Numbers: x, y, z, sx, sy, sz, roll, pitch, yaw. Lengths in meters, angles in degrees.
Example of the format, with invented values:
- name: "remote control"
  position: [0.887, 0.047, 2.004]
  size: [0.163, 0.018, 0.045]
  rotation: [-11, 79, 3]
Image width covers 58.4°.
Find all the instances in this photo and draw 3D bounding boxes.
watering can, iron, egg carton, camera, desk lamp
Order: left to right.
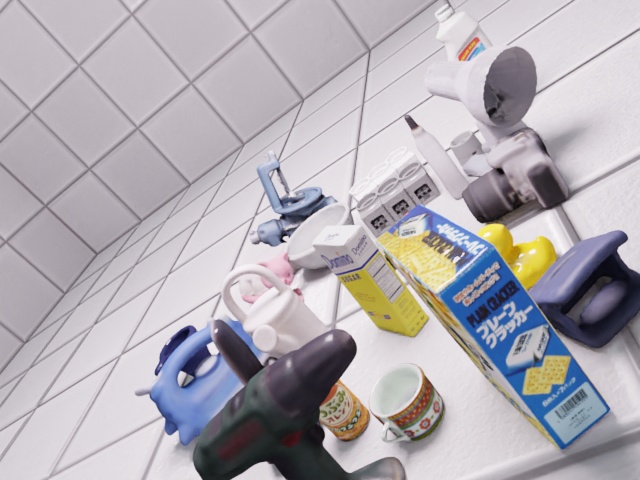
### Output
- name: "iron"
  position: [-0.190, 0.214, 0.989]
  size: [0.259, 0.142, 0.118]
  rotation: [-51, 23, -26]
- name: "egg carton"
  position: [-0.106, 0.073, 1.233]
  size: [0.107, 0.069, 0.150]
  rotation: [-16, 32, 48]
- name: "watering can"
  position: [-0.072, 0.120, 0.900]
  size: [0.101, 0.194, 0.172]
  rotation: [-44, 21, -9]
- name: "desk lamp"
  position: [0.272, -0.210, 0.938]
  size: [0.118, 0.214, 0.202]
  rotation: [-45, 21, -12]
- name: "camera"
  position: [0.279, -0.097, 0.860]
  size: [0.136, 0.101, 0.143]
  rotation: [-32, 22, 21]

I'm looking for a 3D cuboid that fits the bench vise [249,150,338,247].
- name: "bench vise"
  position: [-0.087, -0.078, 1.288]
  size: [0.207, 0.220, 0.121]
  rotation: [-45, 21, -10]

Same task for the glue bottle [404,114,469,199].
- name: "glue bottle"
  position: [0.199, -0.152, 1.007]
  size: [0.037, 0.173, 0.078]
  rotation: [-38, 21, 8]

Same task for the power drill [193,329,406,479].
- name: "power drill"
  position: [-0.007, 0.208, 0.587]
  size: [0.229, 0.209, 0.075]
  rotation: [-33, 22, 19]

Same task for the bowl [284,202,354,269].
- name: "bowl"
  position: [0.011, 0.004, 1.160]
  size: [0.167, 0.075, 0.167]
  rotation: [-35, 21, 16]

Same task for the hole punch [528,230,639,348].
- name: "hole punch"
  position: [0.270, 0.044, 0.603]
  size: [0.109, 0.091, 0.101]
  rotation: [-44, 21, -8]

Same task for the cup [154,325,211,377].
- name: "cup"
  position: [-0.260, 0.240, 1.126]
  size: [0.091, 0.095, 0.118]
  rotation: [-13, 34, 50]

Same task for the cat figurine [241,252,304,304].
- name: "cat figurine"
  position: [-0.093, 0.089, 1.109]
  size: [0.128, 0.118, 0.067]
  rotation: [-39, 21, 4]

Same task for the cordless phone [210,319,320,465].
- name: "cordless phone"
  position: [-0.093, 0.200, 0.786]
  size: [0.094, 0.185, 0.147]
  rotation: [-40, 21, 1]

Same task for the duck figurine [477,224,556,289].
- name: "duck figurine"
  position: [0.237, 0.015, 0.727]
  size: [0.104, 0.086, 0.077]
  rotation: [-28, 24, 30]
